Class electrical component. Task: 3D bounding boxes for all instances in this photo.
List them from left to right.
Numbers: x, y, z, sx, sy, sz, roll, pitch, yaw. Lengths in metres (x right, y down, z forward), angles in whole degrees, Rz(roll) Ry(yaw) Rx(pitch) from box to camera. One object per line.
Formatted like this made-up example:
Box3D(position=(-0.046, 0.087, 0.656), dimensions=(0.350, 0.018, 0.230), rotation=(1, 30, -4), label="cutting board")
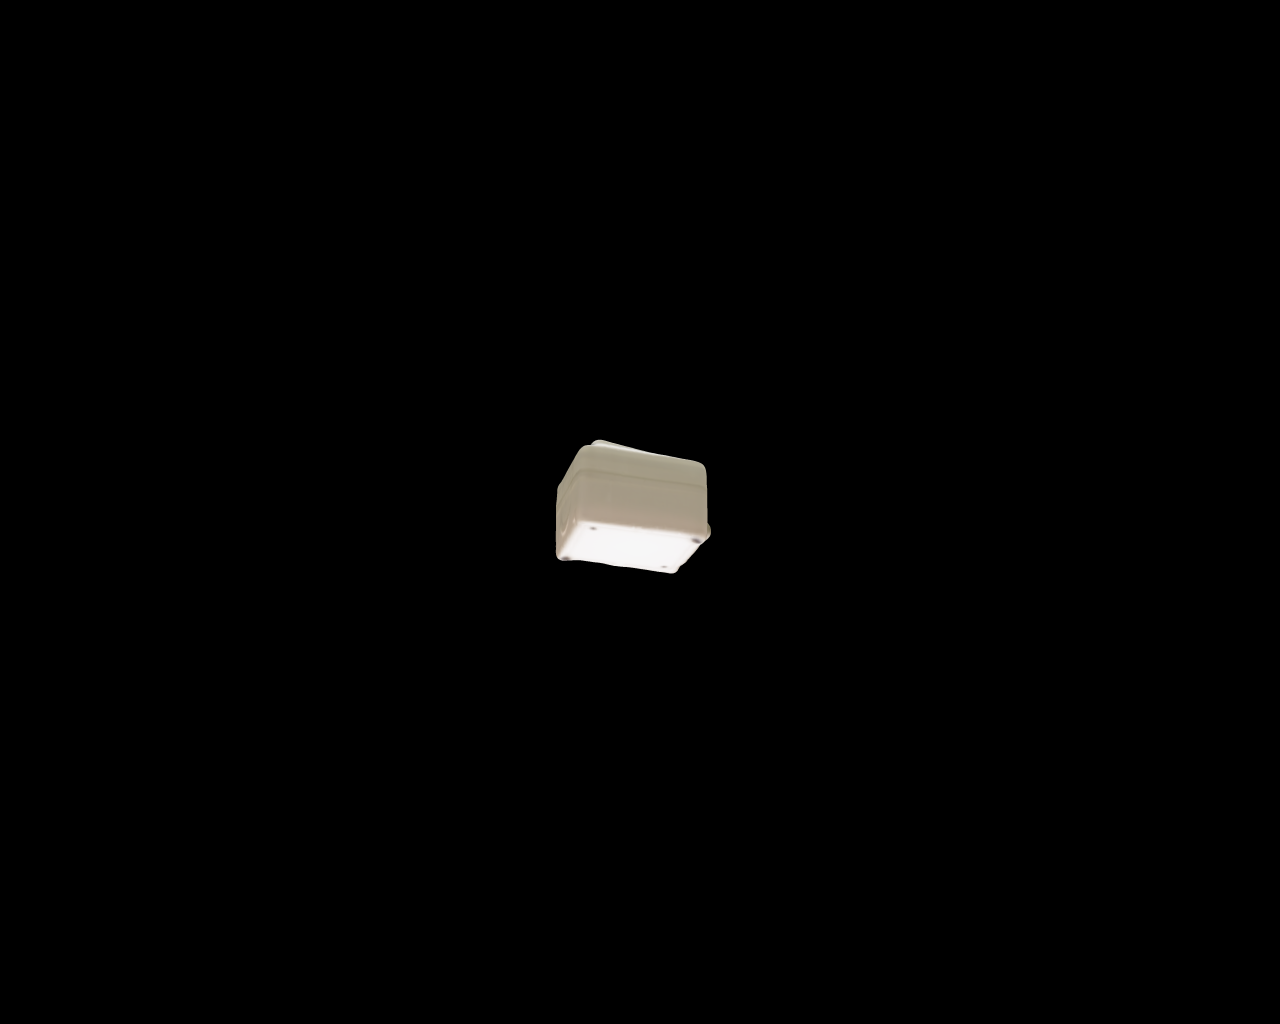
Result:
Box3D(position=(0.001, -0.003, 0.650), dimensions=(0.096, 0.061, 0.061), rotation=(8, -28, -16), label="electrical component")
